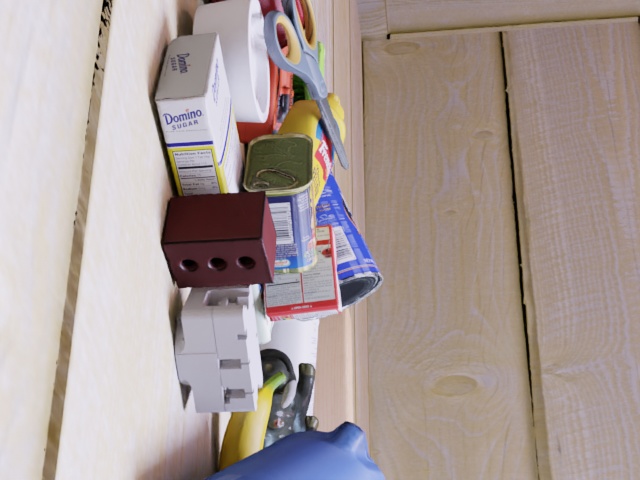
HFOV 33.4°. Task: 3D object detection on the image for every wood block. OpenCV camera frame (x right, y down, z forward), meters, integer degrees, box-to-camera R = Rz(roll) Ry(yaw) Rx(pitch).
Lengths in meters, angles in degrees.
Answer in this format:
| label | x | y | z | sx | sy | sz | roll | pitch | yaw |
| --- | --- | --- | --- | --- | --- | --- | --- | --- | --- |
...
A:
| label | x | y | z | sx | sy | sz | roll | pitch | yaw |
| --- | --- | --- | --- | --- | --- | --- | --- | --- | --- |
| wood block | -0.006 | 0.187 | 1.339 | 0.090 | 0.091 | 0.206 | 77 | 11 | -64 |

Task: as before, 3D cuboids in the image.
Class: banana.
| label | x | y | z | sx | sy | sz | roll | pitch | yaw |
| --- | --- | --- | --- | --- | --- | --- | --- | --- | --- |
| banana | -0.059 | 0.218 | 0.948 | 0.037 | 0.069 | 0.198 | 4 | -89 | 57 |

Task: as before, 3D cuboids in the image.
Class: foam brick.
| label | x | y | z | sx | sy | sz | roll | pitch | yaw |
| --- | --- | --- | --- | --- | --- | --- | --- | --- | --- |
| foam brick | -0.076 | 0.000 | 0.814 | 0.053 | 0.078 | 0.051 | 78 | 12 | -48 |

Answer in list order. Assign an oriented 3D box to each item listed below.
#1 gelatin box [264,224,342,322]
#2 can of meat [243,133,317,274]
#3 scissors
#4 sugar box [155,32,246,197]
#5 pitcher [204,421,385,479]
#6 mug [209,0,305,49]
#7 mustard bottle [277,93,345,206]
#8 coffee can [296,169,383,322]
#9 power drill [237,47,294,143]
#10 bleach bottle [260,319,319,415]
| label | x | y | z | sx | sy | sz | roll | pitch | yaw |
| --- | --- | --- | --- | --- | --- | --- | --- | --- | --- |
| gelatin box | -0.019 | 0.032 | 1.058 | 0.030 | 0.073 | 0.089 | 65 | 18 | -69 |
| can of meat | -0.031 | -0.031 | 0.912 | 0.102 | 0.057 | 0.084 | -90 | 176 | -58 |
| scissors | -0.012 | -0.141 | 0.989 | 0.096 | 0.016 | 0.202 | -47 | 130 | -53 |
| sugar box | -0.091 | -0.067 | 0.860 | 0.093 | 0.048 | 0.176 | -87 | 169 | -49 |
| pitcher | -0.038 | 0.228 | 0.794 | 0.242 | 0.145 | 0.149 | 17 | 57 | -74 |
| mug | -0.069 | -0.241 | 1.012 | 0.117 | 0.093 | 0.081 | 54 | -12 | 40 |
| mustard bottle | -0.017 | -0.082 | 1.058 | 0.096 | 0.058 | 0.191 | 80 | 25 | -44 |
| coffee can | -0.007 | 0.001 | 1.138 | 0.103 | 0.103 | 0.140 | 69 | -4 | -71 |
| power drill | -0.063 | -0.137 | 1.125 | 0.187 | 0.057 | 0.184 | -42 | 132 | -85 |
| bleach bottle | -0.036 | 0.197 | 1.189 | 0.102 | 0.068 | 0.251 | 45 | 44 | -79 |
